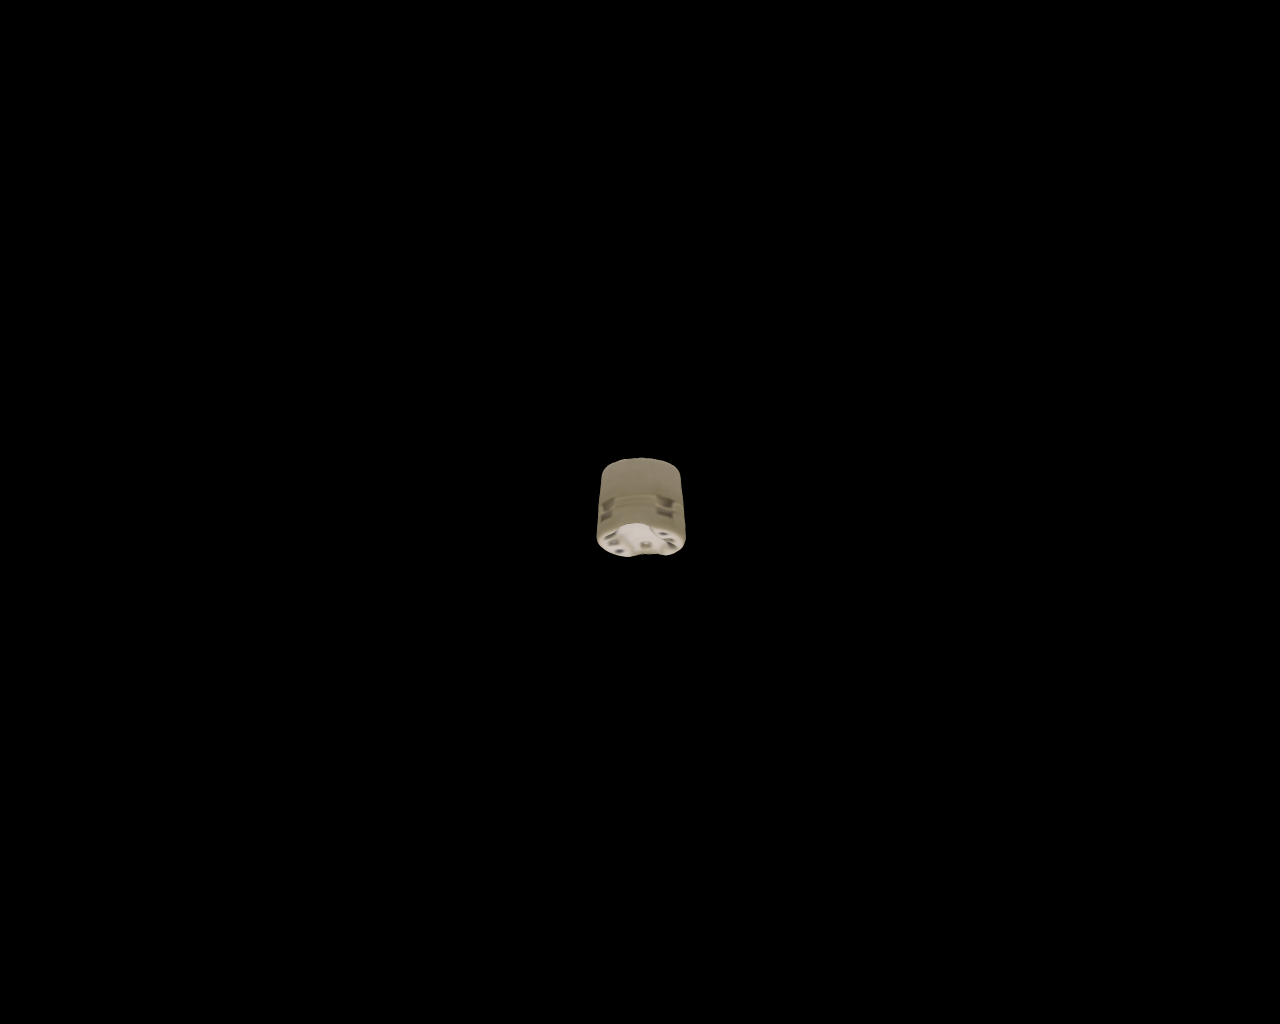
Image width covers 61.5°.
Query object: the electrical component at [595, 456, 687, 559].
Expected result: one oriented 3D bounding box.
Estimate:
[{"bbox_3d":[0.001,-0.003,0.650,0.055,0.047,0.055,0,-22,0],"label":"electrical component"}]
